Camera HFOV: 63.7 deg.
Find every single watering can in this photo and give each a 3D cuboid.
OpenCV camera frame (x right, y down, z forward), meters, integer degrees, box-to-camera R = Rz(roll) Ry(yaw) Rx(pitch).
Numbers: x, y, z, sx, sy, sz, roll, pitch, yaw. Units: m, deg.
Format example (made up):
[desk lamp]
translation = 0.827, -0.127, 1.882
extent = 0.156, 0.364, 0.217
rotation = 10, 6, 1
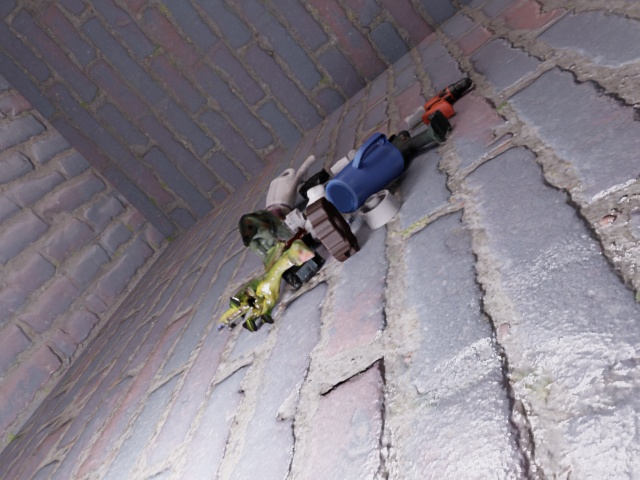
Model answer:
[watering can]
translation = -0.131, -0.195, 2.048
extent = 0.343, 0.103, 0.229
rotation = -28, 47, 51

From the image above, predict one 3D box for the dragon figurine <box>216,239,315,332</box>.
[dragon figurine]
translation = -0.151, 0.109, 1.393
extent = 0.405, 0.121, 0.248
rotation = -29, 26, 49

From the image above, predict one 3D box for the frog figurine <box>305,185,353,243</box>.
[frog figurine]
translation = 0.005, -0.075, 1.494
extent = 0.139, 0.158, 0.122
rotation = -48, 15, -20
